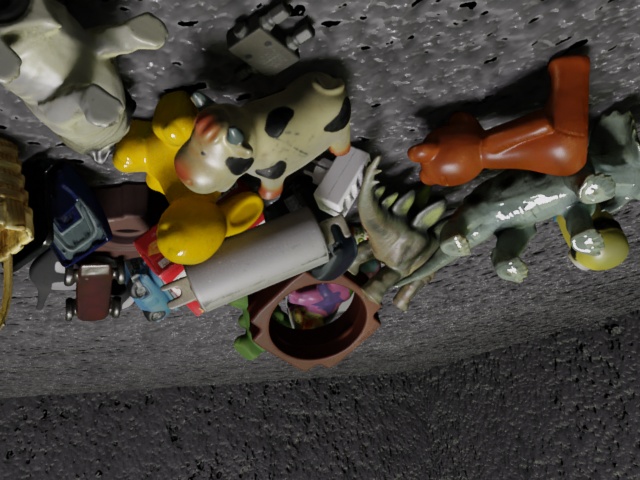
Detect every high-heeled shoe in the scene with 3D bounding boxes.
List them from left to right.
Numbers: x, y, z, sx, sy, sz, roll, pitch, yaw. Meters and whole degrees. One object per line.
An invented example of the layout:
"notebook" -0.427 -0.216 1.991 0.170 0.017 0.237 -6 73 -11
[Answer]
"high-heeled shoe" -0.398 0.059 0.964 0.248 0.086 0.145 -9 136 -54

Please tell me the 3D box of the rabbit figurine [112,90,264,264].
"rabbit figurine" -0.145 -0.048 0.596 0.122 0.173 0.162 -21 152 20

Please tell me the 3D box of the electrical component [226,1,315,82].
"electrical component" -0.054 -0.179 0.496 0.094 0.021 0.063 -21 155 32

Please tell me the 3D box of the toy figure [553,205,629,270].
"toy figure" 0.393 -0.038 0.806 0.082 0.180 0.089 -18 154 19

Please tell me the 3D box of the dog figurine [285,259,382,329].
"dog figurine" 0.039 0.094 1.057 0.219 0.109 0.191 -12 120 -6

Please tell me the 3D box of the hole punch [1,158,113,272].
"hole punch" -0.328 -0.027 0.661 0.142 0.116 0.092 -26 162 34

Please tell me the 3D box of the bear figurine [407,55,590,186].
"bear figurine" 0.210 -0.127 0.638 0.196 0.132 0.120 2 164 27

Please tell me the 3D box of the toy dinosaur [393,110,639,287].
"toy dinosaur" 0.286 -0.051 0.736 0.405 0.192 0.131 -17 115 32

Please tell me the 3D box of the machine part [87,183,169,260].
"machine part" -0.278 -0.021 0.779 0.179 0.056 0.179 -8 160 -3

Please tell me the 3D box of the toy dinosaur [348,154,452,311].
"toy dinosaur" 0.130 0.001 0.846 0.198 0.105 0.471 -47 153 9

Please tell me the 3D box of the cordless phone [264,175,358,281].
"cordless phone" -0.001 -0.002 0.809 0.089 0.146 0.184 -32 163 1

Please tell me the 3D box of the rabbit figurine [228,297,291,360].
"rabbit figurine" -0.131 0.139 1.144 0.121 0.170 0.159 -25 -165 42

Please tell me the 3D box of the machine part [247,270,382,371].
"machine part" -0.011 0.119 0.942 0.201 0.087 0.201 37 107 -30

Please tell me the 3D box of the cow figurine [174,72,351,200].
"cow figurine" -0.052 -0.105 0.527 0.195 0.086 0.127 -32 155 -22

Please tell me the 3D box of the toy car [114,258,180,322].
"toy car" -0.292 0.067 0.960 0.103 0.109 0.161 -27 151 -15

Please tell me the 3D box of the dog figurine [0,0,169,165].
"dog figurine" -0.232 -0.142 0.446 0.172 0.121 0.191 42 155 -21

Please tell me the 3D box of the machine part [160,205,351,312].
"machine part" -0.078 0.022 0.666 0.243 0.079 0.079 -23 160 -7

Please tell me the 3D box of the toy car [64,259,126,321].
"toy car" -0.362 0.078 0.862 0.089 0.053 0.202 1 148 -22
